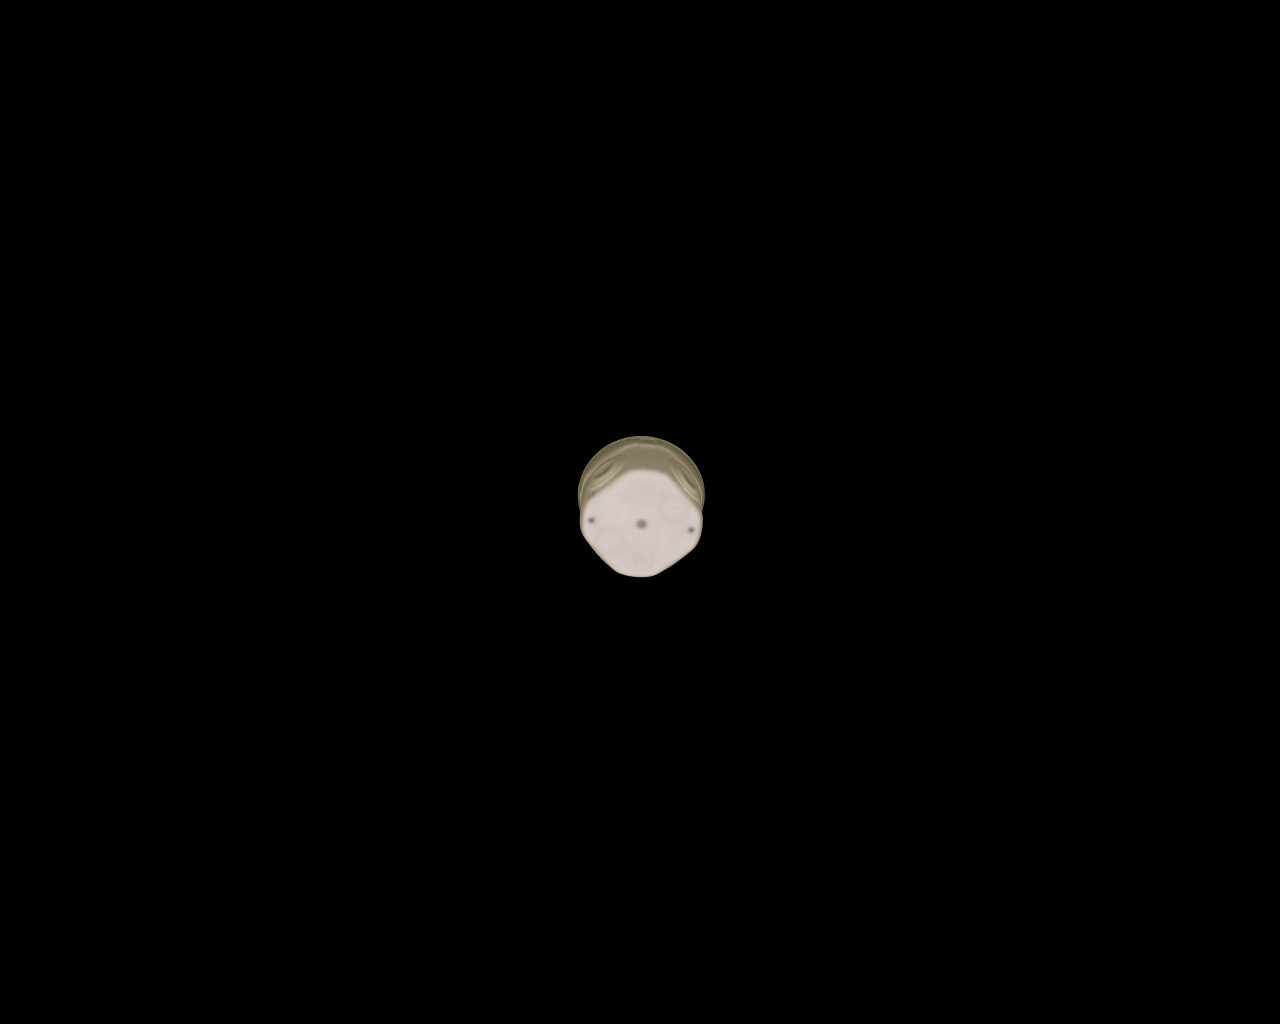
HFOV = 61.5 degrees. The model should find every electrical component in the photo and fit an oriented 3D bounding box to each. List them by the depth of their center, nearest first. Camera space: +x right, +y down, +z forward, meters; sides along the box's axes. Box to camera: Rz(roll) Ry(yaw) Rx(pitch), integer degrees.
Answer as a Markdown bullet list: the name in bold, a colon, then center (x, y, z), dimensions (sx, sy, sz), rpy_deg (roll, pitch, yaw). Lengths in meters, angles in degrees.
- **electrical component**: center (0.001, -0.003, 0.650), dimensions (0.080, 0.080, 0.051), rpy_deg (0, 24, 0)
